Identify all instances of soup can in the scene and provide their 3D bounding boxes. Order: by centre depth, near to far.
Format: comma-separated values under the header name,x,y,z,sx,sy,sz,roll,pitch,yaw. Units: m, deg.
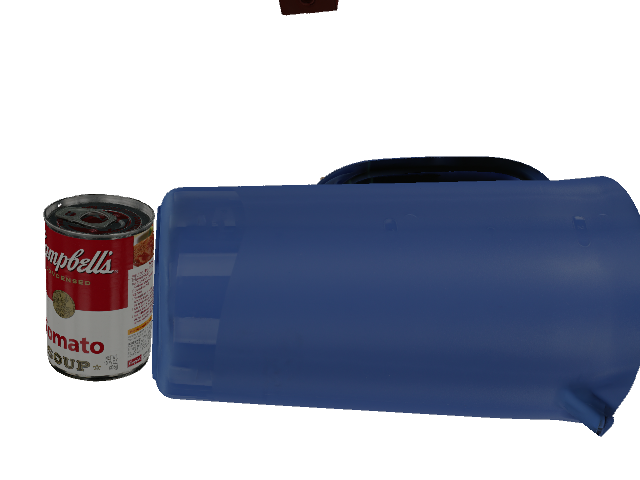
name,x,y,z,sx,sy,sz,roll,pitch,yaw
soup can,-0.141,0.029,0.680,0.068,0.102,0.068,5,23,-2

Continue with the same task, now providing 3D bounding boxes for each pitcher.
name,x,y,z,sx,sy,sz,roll,pitch,yaw
pitcher,0.035,0.022,0.565,0.242,0.145,0.149,2,1,-7

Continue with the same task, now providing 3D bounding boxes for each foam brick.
name,x,y,z,sx,sy,sz,roll,pitch,yaw
foam brick,-0.014,-0.248,0.952,0.053,0.051,0.078,-4,-41,9

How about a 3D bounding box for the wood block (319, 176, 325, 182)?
name,x,y,z,sx,sy,sz,roll,pitch,yaw
wood block,0.037,-0.019,1.648,0.091,0.090,0.206,4,25,1
